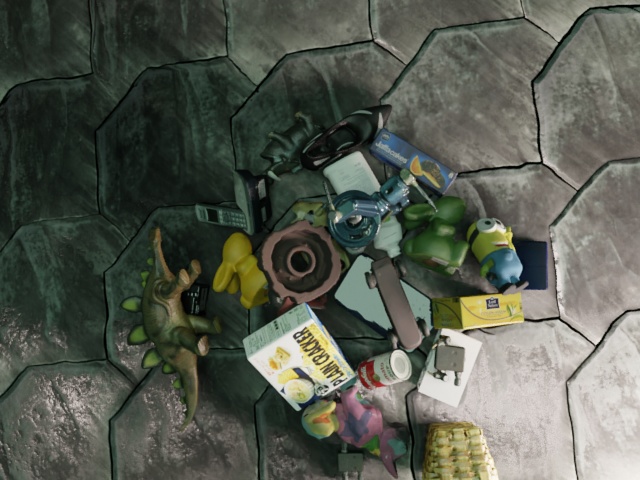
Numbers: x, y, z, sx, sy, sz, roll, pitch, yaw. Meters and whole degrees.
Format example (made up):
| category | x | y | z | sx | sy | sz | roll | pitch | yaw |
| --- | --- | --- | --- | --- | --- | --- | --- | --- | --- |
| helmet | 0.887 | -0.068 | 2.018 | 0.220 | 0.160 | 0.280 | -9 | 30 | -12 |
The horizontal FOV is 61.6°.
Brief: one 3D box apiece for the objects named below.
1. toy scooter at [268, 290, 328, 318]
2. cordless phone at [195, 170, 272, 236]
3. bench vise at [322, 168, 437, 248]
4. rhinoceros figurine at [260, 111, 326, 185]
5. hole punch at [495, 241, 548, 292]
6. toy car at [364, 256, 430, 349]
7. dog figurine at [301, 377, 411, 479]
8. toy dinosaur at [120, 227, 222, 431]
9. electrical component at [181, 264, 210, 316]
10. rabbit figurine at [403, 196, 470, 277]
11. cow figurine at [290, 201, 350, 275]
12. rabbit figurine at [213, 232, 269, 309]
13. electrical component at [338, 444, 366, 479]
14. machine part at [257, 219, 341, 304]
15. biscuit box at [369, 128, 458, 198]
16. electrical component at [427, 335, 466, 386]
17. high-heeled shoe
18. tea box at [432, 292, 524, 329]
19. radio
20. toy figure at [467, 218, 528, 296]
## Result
| category | x | y | z | sx | sy | sz | roll | pitch | yaw |
| --- | --- | --- | --- | --- | --- | --- | --- | --- | --- |
| toy scooter | -0.046 | 0.177 | 1.216 | 0.135 | 0.075 | 0.183 | -8 | 110 | -20 |
| cordless phone | -0.212 | -0.094 | 1.245 | 0.184 | 0.089 | 0.146 | 7 | 121 | 20 |
| bench vise | 0.093 | -0.063 | 1.091 | 0.224 | 0.240 | 0.129 | -30 | 78 | 25 |
| rhinoceros figurine | -0.071 | -0.213 | 1.259 | 0.190 | 0.073 | 0.112 | -44 | 94 | 0 |
| hole punch | 0.441 | 0.056 | 1.176 | 0.116 | 0.092 | 0.142 | -1 | 89 | 10 |
| toy car | 0.161 | 0.134 | 1.142 | 0.089 | 0.053 | 0.202 | -22 | 88 | 0 |
| dog figurine | 0.087 | 0.426 | 1.175 | 0.191 | 0.108 | 0.219 | -33 | 86 | -3 |
| toy dinosaur | -0.320 | 0.202 | 1.179 | 0.199 | 0.105 | 0.470 | -11 | 96 | 23 |
| electrical component | -0.292 | 0.118 | 1.254 | 0.048 | 0.075 | 0.119 | 7 | 84 | 8 |
| rabbit figurine | 0.262 | -0.024 | 1.203 | 0.159 | 0.121 | 0.170 | 18 | 70 | 14 |
| cow figurine | -0.003 | -0.004 | 1.226 | 0.127 | 0.085 | 0.195 | -34 | 87 | 1 |
| rabbit figurine | -0.168 | 0.065 | 1.240 | 0.162 | 0.121 | 0.173 | -43 | 69 | 11 |
| electrical component | 0.072 | 0.499 | 1.214 | 0.063 | 0.021 | 0.094 | -4 | 85 | 5 |
| machine part | -0.045 | 0.046 | 1.139 | 0.179 | 0.056 | 0.179 | 2 | 84 | -18 |
| biscuit box | 0.210 | -0.176 | 1.228 | 0.203 | 0.059 | 0.063 | 33 | 90 | 7 |
| electrical component | 0.269 | 0.253 | 1.136 | 0.078 | 0.045 | 0.102 | 11 | 87 | 8 |
| high-heeled shoe | 0.059 | -0.242 | 1.206 | 0.249 | 0.145 | 0.086 | -40 | 84 | 4 |
| tea box | 0.334 | 0.149 | 1.139 | 0.169 | 0.098 | 0.068 | -1 | 84 | -25 |
| radio | 0.150 | 0.142 | 1.207 | 0.230 | 0.073 | 0.131 | 35 | 91 | 8 |
| toy figure | 0.370 | 0.034 | 1.140 | 0.089 | 0.082 | 0.180 | -40 | 52 | 37 |
